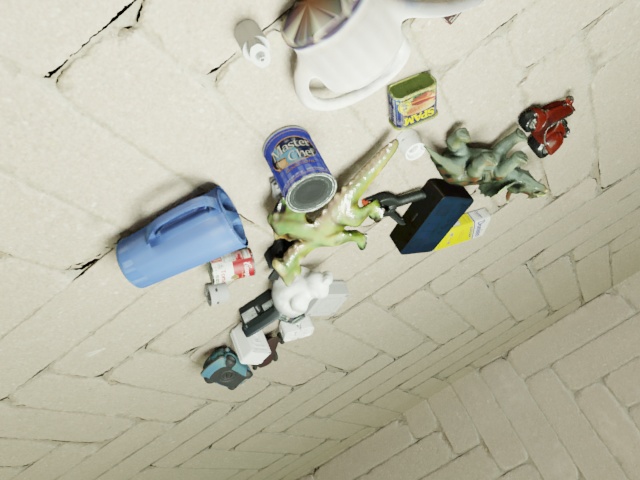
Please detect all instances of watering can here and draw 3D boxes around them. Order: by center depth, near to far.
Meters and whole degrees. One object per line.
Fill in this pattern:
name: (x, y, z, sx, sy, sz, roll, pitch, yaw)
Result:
watering can: (0.085, -0.345, 0.834, 0.344, 0.222, 0.106, -34, 54, 18)

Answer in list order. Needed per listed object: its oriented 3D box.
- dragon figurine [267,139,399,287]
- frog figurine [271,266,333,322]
dragon figurine: (0.003, -0.057, 1.137, 0.124, 0.243, 0.401, 52, 133, 37)
frog figurine: (-0.047, 0.127, 1.334, 0.121, 0.141, 0.157, 40, 132, -24)
